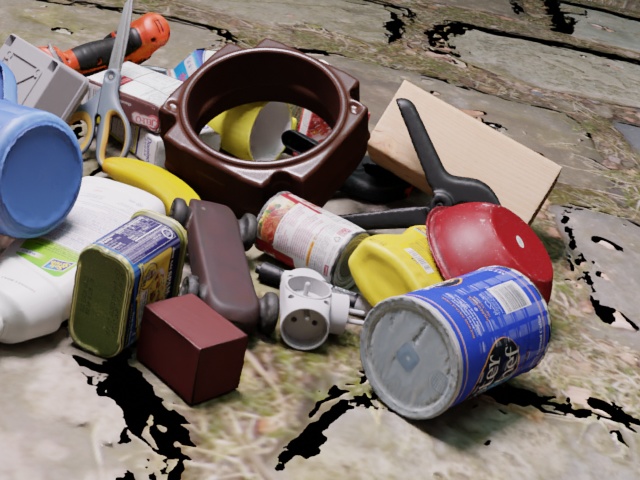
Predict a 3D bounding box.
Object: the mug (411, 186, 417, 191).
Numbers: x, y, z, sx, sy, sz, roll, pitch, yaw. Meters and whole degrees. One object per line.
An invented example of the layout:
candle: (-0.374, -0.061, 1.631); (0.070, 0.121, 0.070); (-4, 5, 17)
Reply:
mug: (0.125, -0.124, 1.360); (0.093, 0.117, 0.081); (49, 22, -2)

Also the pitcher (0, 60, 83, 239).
pitcher: (-0.325, -0.085, 0.942); (0.243, 0.149, 0.144); (13, 26, 31)

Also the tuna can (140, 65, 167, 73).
tuna can: (-0.225, -0.210, 1.458); (0.086, 0.034, 0.086); (11, 24, -5)

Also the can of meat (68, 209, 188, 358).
can of meat: (-0.159, 0.037, 0.879); (0.057, 0.102, 0.083); (22, 28, 16)

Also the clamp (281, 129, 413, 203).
clamp: (0.030, -0.088, 1.305); (0.171, 0.039, 0.120); (8, 42, -25)

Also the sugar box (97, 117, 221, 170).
sugar box: (-0.207, -0.143, 1.308); (0.093, 0.048, 0.176); (-10, 32, -39)

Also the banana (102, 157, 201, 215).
banana: (-0.168, -0.045, 1.128); (0.069, 0.037, 0.198); (-1, 28, -31)

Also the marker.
marker: (-0.006, 0.047, 1.031); (0.121, 0.020, 0.020); (19, 25, 12)

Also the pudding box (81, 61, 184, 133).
pudding box: (-0.212, -0.171, 1.270); (0.114, 0.039, 0.089); (23, 30, 18)

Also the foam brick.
foam brick: (-0.103, 0.086, 0.858); (0.051, 0.053, 0.078); (-11, 34, -43)

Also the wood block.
wood block: (0.166, -0.088, 1.246); (0.206, 0.091, 0.090); (31, -5, 12)

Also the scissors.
scissors: (-0.256, -0.176, 1.224); (0.096, 0.202, 0.016); (-6, -11, 10)

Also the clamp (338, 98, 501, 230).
clamp: (0.131, -0.049, 1.174); (0.210, 0.164, 0.036); (25, 7, 4)

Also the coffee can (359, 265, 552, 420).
coffee can: (0.117, 0.084, 0.911); (0.103, 0.103, 0.140); (31, 30, 35)

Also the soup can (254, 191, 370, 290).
soup can: (-0.007, 0.001, 1.070); (0.102, 0.068, 0.068); (27, 28, 27)

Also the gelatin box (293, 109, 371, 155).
gelatin box: (0.015, -0.136, 1.373); (0.089, 0.073, 0.030); (-1, 29, -29)

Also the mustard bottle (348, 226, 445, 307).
mustard bottle: (0.110, 0.029, 1.063); (0.096, 0.058, 0.191); (45, 28, 18)

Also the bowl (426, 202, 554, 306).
bowl: (0.179, 0.018, 1.050); (0.162, 0.055, 0.162); (34, 33, -26)

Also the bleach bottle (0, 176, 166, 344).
bleach bottle: (-0.231, 0.021, 0.925); (0.103, 0.068, 0.250); (16, 27, 15)

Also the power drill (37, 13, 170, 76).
power drill: (-0.304, -0.224, 1.361); (0.185, 0.057, 0.187); (-21, 9, 46)
